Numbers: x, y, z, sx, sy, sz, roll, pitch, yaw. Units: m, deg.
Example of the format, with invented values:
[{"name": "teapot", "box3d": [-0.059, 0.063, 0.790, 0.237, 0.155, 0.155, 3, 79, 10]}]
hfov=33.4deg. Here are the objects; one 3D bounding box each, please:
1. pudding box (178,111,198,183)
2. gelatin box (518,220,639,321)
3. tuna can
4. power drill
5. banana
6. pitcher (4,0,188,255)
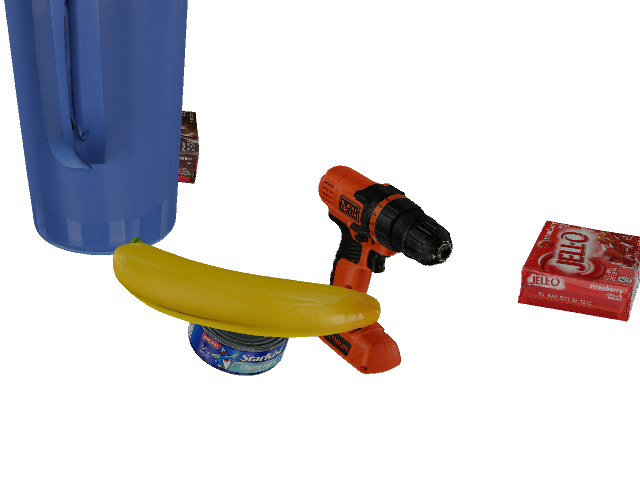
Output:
[{"name": "pudding box", "box3d": [-0.170, -0.098, 1.071, 0.090, 0.039, 0.113, 5, 25, -11]}, {"name": "gelatin box", "box3d": [0.182, 0.019, 0.734, 0.073, 0.030, 0.089, 11, 26, 20]}, {"name": "tuna can", "box3d": [-0.068, 0.074, 0.903, 0.086, 0.034, 0.086, 13, 35, -10]}, {"name": "power drill", "box3d": [0.056, 0.036, 1.072, 0.057, 0.188, 0.185, -8, 29, -32]}, {"name": "banana", "box3d": [-0.062, 0.029, 0.675, 0.198, 0.037, 0.069, 15, 33, 26]}, {"name": "pitcher", "box3d": [-0.161, -0.112, 0.763, 0.148, 0.243, 0.145, -18, 33, -37]}]
